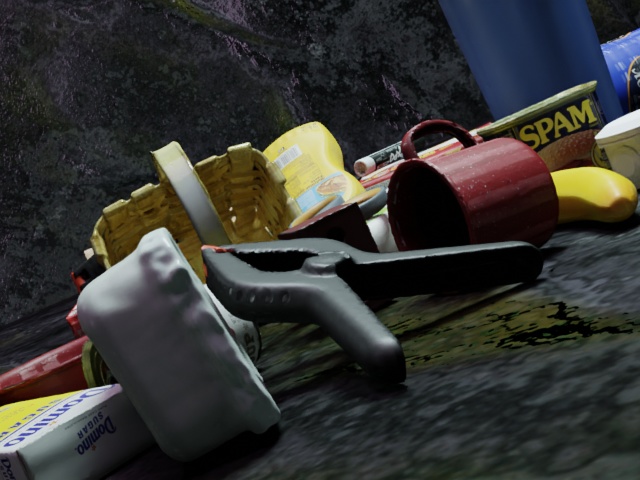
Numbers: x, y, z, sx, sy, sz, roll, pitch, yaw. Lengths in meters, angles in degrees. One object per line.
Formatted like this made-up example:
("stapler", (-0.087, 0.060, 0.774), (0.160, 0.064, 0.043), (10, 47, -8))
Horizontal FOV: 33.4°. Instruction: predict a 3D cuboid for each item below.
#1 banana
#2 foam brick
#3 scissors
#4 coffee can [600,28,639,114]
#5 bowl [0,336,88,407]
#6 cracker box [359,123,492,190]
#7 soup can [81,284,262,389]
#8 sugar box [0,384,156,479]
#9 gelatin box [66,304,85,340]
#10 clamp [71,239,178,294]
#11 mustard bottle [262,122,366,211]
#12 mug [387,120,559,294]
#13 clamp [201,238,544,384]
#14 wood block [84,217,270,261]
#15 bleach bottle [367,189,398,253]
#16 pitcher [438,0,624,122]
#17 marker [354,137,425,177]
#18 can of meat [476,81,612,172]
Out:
("banana", (0.169, -0.023, 0.764), (0.069, 0.037, 0.198), (-43, 12, -25))
("foam brick", (0.012, 0.019, 0.775), (0.053, 0.078, 0.051), (-27, 7, -18))
("scissors", (-0.005, 0.001, 0.827), (0.096, 0.016, 0.201), (-19, 15, 24))
("coffee can", (0.346, -0.176, 1.169), (0.140, 0.103, 0.103), (-24, 5, -8))
("bowl", (-0.183, 0.109, 0.823), (0.162, 0.055, 0.162), (-23, 5, 2))
("cracker box", (0.129, -0.064, 1.168), (0.164, 0.072, 0.213), (-22, 4, 9))
("soup can", (-0.098, 0.077, 0.713), (0.102, 0.068, 0.069), (-26, 6, -38))
("sugar box", (-0.185, 0.131, 0.665), (0.177, 0.048, 0.093), (-20, 6, 45))
("gelatin box", (-0.219, 0.072, 1.109), (0.073, 0.030, 0.089), (-23, 9, -1))
("clamp", (-0.166, 0.003, 1.063), (0.171, 0.039, 0.120), (-27, -24, -16))
("mustard bottle", (-0.001, -0.033, 1.055), (0.096, 0.058, 0.192), (-36, 43, 8))
("mug", (0.098, -0.030, 0.717), (0.081, 0.117, 0.093), (-20, -20, -27))
("clamp", (0.017, 0.025, 0.640), (0.210, 0.036, 0.164), (11, 25, 43))
("wood block", (-0.167, 0.026, 1.286), (0.206, 0.091, 0.090), (-25, -22, -15))
("bleach bottle", (0.050, -0.002, 0.926), (0.103, 0.068, 0.250), (-21, 8, 45))
("pitcher", (0.200, -0.176, 1.020), (0.145, 0.243, 0.149), (-20, 6, 31))
("marker", (0.079, -0.093, 1.162), (0.020, 0.020, 0.120), (-19, 6, 42))
("can of meat", (0.191, -0.071, 0.871), (0.102, 0.084, 0.057), (-24, 5, -13))
